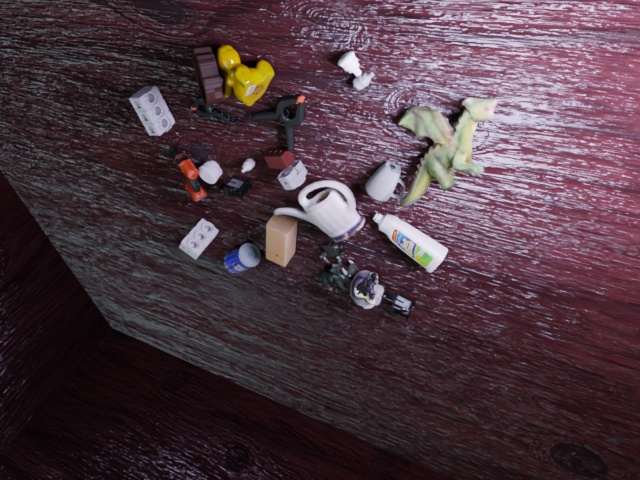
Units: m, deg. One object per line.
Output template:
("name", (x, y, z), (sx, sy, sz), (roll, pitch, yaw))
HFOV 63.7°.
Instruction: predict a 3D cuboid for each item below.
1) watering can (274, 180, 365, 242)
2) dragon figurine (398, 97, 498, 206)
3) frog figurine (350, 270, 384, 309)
("watering can", (0.005, -0.087, 1.728), (0.222, 0.106, 0.344), (47, 141, -17))
("dragon figurine", (0.298, -0.243, 1.353), (0.405, 0.124, 0.242), (-26, 98, 47))
("frog figurine", (0.174, 0.185, 1.905), (0.122, 0.139, 0.158), (-15, 166, 5))
